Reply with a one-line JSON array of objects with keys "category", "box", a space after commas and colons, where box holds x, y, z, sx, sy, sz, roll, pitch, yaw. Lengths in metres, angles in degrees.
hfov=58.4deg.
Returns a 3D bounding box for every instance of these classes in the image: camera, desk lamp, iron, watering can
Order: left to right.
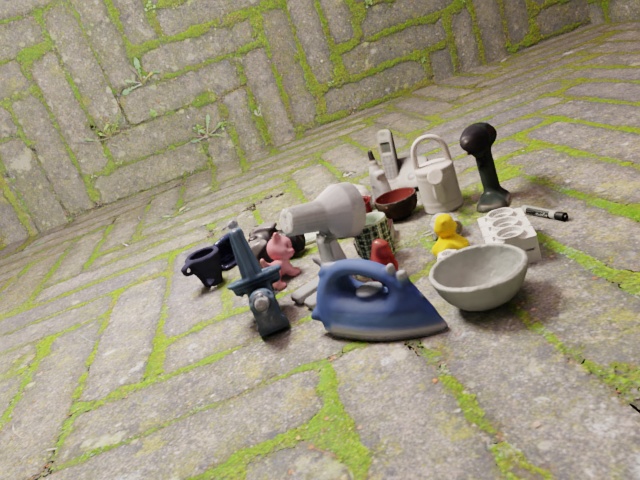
[{"category": "camera", "box": [-0.117, 0.007, 1.491, 0.136, 0.101, 0.143, -11, 22, 23]}, {"category": "desk lamp", "box": [0.011, 0.004, 1.210, 0.204, 0.214, 0.117, -31, 23, -28]}, {"category": "iron", "box": [0.094, 0.091, 1.013, 0.257, 0.142, 0.119, -2, 26, 40]}, {"category": "watering can", "box": [0.289, -0.168, 1.425, 0.101, 0.194, 0.172, -22, 20, -7]}]

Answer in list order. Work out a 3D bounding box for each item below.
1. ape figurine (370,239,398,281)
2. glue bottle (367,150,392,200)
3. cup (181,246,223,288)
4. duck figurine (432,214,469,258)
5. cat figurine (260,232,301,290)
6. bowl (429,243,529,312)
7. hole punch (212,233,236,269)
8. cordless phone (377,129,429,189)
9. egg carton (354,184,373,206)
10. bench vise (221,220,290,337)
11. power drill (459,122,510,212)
[{"category": "ape figurine", "box": [0.131, 0.041, 1.180, 0.076, 0.092, 0.078, -7, 24, 33]}, {"category": "glue bottle", "box": [0.161, -0.164, 1.566, 0.037, 0.173, 0.078, -26, 21, -17]}, {"category": "cup", "box": [-0.298, 0.081, 1.479, 0.091, 0.095, 0.118, -2, 27, 40]}, {"category": "duck figurine", "box": [0.266, -0.011, 1.196, 0.077, 0.086, 0.104, -15, 21, 14]}, {"category": "cat figurine", "box": [-0.102, 0.041, 1.363, 0.067, 0.118, 0.128, -6, 24, 33]}, {"category": "bowl", "box": [0.276, 0.074, 0.982, 0.167, 0.075, 0.167, -18, 20, 7]}, {"category": "hole punch", "box": [-0.270, 0.024, 1.606, 0.100, 0.091, 0.109, 2, 29, 46]}, {"category": "cordless phone", "box": [0.238, -0.237, 1.667, 0.147, 0.185, 0.094, -5, 25, 36]}, {"category": "egg carton", "box": [0.083, -0.115, 1.668, 0.107, 0.069, 0.150, -28, 21, -20]}, {"category": "bench vise", "box": [-0.126, 0.068, 1.164, 0.122, 0.220, 0.206, -28, 22, -22]}, {"category": "power drill", "box": [0.383, -0.178, 1.339, 0.075, 0.209, 0.230, -9, 22, 27]}]
